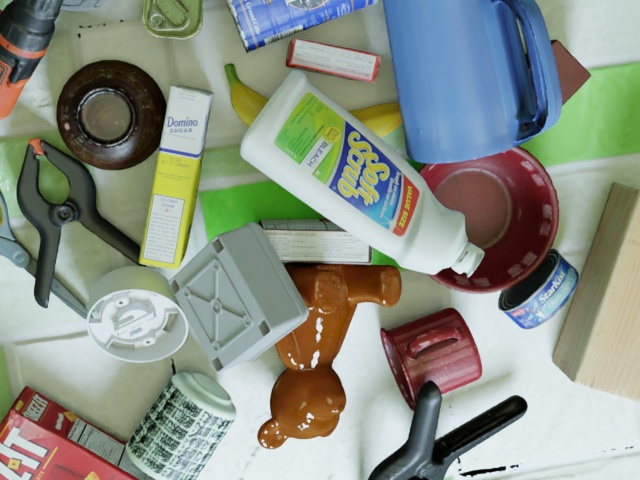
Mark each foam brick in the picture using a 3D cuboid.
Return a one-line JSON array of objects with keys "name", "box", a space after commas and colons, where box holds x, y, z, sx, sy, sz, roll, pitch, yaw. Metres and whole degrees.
[{"name": "foam brick", "box": [0.230, -0.167, 1.081, 0.053, 0.078, 0.051, 44, 95, -9]}]

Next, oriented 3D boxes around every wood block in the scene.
[{"name": "wood block", "box": [0.327, 0.055, 1.115, 0.090, 0.090, 0.206, 17, 97, -5]}]

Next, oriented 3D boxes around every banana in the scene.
[{"name": "banana", "box": [-0.008, -0.127, 1.091, 0.197, 0.037, 0.070, 12, 98, -6]}]

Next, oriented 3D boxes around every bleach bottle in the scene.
[{"name": "bleach bottle", "box": [0.051, -0.053, 1.027, 0.251, 0.068, 0.102, 34, 74, 3]}]

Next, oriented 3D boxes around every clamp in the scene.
[{"name": "clamp", "box": [0.106, 0.225, 1.118, 0.210, 0.036, 0.164, -48, 138, 16]}, {"name": "clamp", "box": [-0.249, -0.025, 1.091, 0.120, 0.039, 0.171, -14, 98, -18]}]

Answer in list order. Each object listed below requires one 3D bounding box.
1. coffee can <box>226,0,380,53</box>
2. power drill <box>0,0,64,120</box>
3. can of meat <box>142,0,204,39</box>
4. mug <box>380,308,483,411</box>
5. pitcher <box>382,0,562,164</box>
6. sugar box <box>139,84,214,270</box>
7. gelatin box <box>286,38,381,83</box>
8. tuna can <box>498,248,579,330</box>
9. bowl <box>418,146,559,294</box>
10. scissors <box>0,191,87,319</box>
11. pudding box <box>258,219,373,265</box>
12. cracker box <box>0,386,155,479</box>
[{"name": "coffee can", "box": [-0.025, -0.255, 1.038, 0.140, 0.103, 0.103, -21, 99, 0]}, {"name": "power drill", "box": [-0.343, -0.224, 1.011, 0.187, 0.057, 0.185, 37, 126, -4]}, {"name": "can of meat", "box": [-0.140, -0.247, 1.041, 0.057, 0.084, 0.102, 4, 98, -5]}, {"name": "mug", "box": [0.116, 0.116, 1.101, 0.081, 0.117, 0.093, -21, 65, -6]}, {"name": "pitcher", "box": [0.130, -0.201, 0.992, 0.149, 0.145, 0.243, -11, 111, 8]}, {"name": "sugar box", "box": [-0.141, -0.065, 1.063, 0.048, 0.093, 0.176, 13, 98, -5]}, {"name": "gelatin box", "box": [0.012, -0.180, 1.066, 0.089, 0.073, 0.030, 10, 98, -5]}, {"name": "tuna can", "box": [0.227, 0.051, 1.110, 0.033, 0.086, 0.086, 42, 94, -10]}, {"name": "bowl", "box": [0.162, -0.027, 1.108, 0.162, 0.055, 0.162, -1, 99, -4]}, {"name": "scissors", "box": [-0.329, 0.023, 1.102, 0.096, 0.016, 0.202, -31, 99, 0]}, {"name": "pudding box", "box": [-0.007, 0.001, 1.084, 0.113, 0.090, 0.039, -1, 98, -4]}, {"name": "cracker box", "box": [-0.262, 0.280, 1.112, 0.213, 0.072, 0.164, 32, 101, -8]}]
